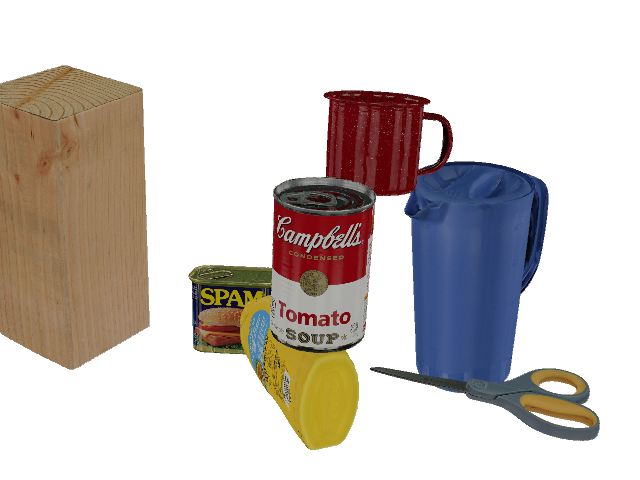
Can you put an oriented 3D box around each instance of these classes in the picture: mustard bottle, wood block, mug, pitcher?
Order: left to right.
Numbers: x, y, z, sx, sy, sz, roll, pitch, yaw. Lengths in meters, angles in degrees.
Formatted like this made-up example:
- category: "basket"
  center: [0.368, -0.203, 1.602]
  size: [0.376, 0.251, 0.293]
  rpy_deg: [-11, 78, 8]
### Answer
- category: "wood block"
  center: [-0.196, -0.018, 0.829]
  size: [0.090, 0.206, 0.090]
  rpy_deg: [20, 32, 31]
- category: "mustard bottle"
  center: [-0.030, 0.103, 0.980]
  size: [0.058, 0.096, 0.192]
  rpy_deg: [-9, 26, -22]
- category: "mug"
  center: [0.059, -0.086, 0.940]
  size: [0.117, 0.081, 0.093]
  rpy_deg: [1, 14, -10]
- category: "pitcher"
  center: [0.172, 0.039, 1.186]
  size: [0.149, 0.243, 0.145]
  rpy_deg: [4, 24, 11]

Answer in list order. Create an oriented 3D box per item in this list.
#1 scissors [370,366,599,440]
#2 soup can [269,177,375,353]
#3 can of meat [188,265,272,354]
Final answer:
- category: "scissors"
  center: [0.154, 0.126, 0.956]
  size: [0.202, 0.016, 0.096]
  rpy_deg: [19, 31, 20]
- category: "soup can"
  center: [0.000, 0.016, 0.717]
  size: [0.068, 0.102, 0.068]
  rpy_deg: [3, 22, -1]
- category: "can of meat"
  center: [-0.090, 0.076, 1.159]
  size: [0.102, 0.084, 0.057]
  rpy_deg: [3, 15, 7]
